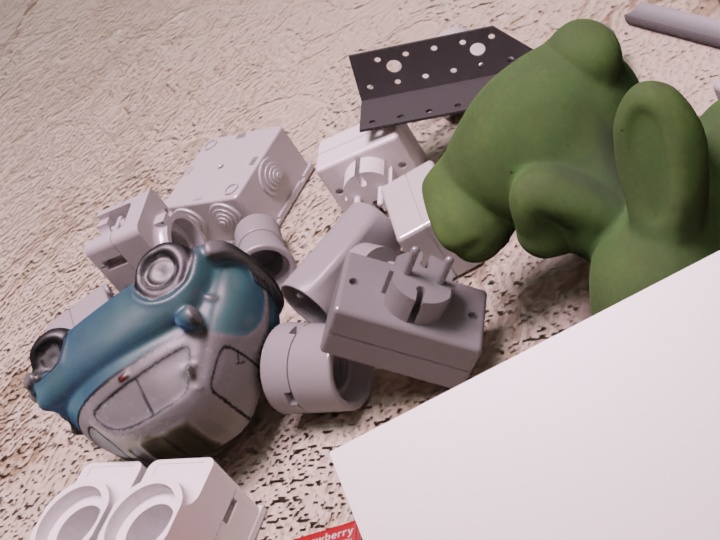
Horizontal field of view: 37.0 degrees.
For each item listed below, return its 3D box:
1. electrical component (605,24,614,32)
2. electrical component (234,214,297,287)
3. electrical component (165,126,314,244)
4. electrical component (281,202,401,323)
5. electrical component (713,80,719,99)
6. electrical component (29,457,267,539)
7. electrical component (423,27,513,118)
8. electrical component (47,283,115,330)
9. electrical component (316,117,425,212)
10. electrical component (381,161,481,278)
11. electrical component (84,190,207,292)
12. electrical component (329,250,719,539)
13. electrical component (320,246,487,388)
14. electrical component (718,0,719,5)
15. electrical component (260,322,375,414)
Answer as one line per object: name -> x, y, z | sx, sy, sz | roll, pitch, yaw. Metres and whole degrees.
electrical component -> 0.158, -0.135, 0.725 | 0.040, 0.040, 0.078 | -22, 36, 19
electrical component -> -0.071, -0.013, 0.773 | 0.044, 0.044, 0.065 | -31, 29, 6
electrical component -> -0.098, -0.065, 0.853 | 0.100, 0.048, 0.099 | -4, 44, 38
electrical component -> 0.000, 0.000, 0.692 | 0.079, 0.043, 0.077 | 14, 57, 48
electrical component -> 0.242, -0.113, 0.618 | 0.083, 0.047, 0.075 | -36, 34, -1
electrical component -> -0.138, 0.189, 0.565 | 0.105, 0.060, 0.186 | -9, 42, 33
electrical component -> 0.071, -0.140, 0.803 | 0.079, 0.043, 0.077 | -36, 34, -1
electrical component -> -0.181, 0.061, 0.759 | 0.061, 0.061, 0.096 | -36, 34, -2
electrical component -> 0.008, -0.065, 0.762 | 0.066, 0.047, 0.076 | -21, 36, 20
electrical component -> 0.061, -0.038, 0.683 | 0.077, 0.047, 0.065 | -29, 34, 10
electrical component -> -0.147, -0.008, 0.788 | 0.056, 0.089, 0.050 | -20, 37, 21
electrical component -> 0.096, 0.087, 0.448 | 0.186, 0.060, 0.105 | -29, 63, 10
electrical component -> 0.029, 0.016, 0.587 | 0.083, 0.075, 0.047 | 16, 45, -4
electrical component -> 0.279, -0.201, 0.656 | 0.062, 0.089, 0.150 | -43, 34, -12
electrical component -> -0.024, 0.058, 0.634 | 0.047, 0.055, 0.055 | -3, 45, 33
